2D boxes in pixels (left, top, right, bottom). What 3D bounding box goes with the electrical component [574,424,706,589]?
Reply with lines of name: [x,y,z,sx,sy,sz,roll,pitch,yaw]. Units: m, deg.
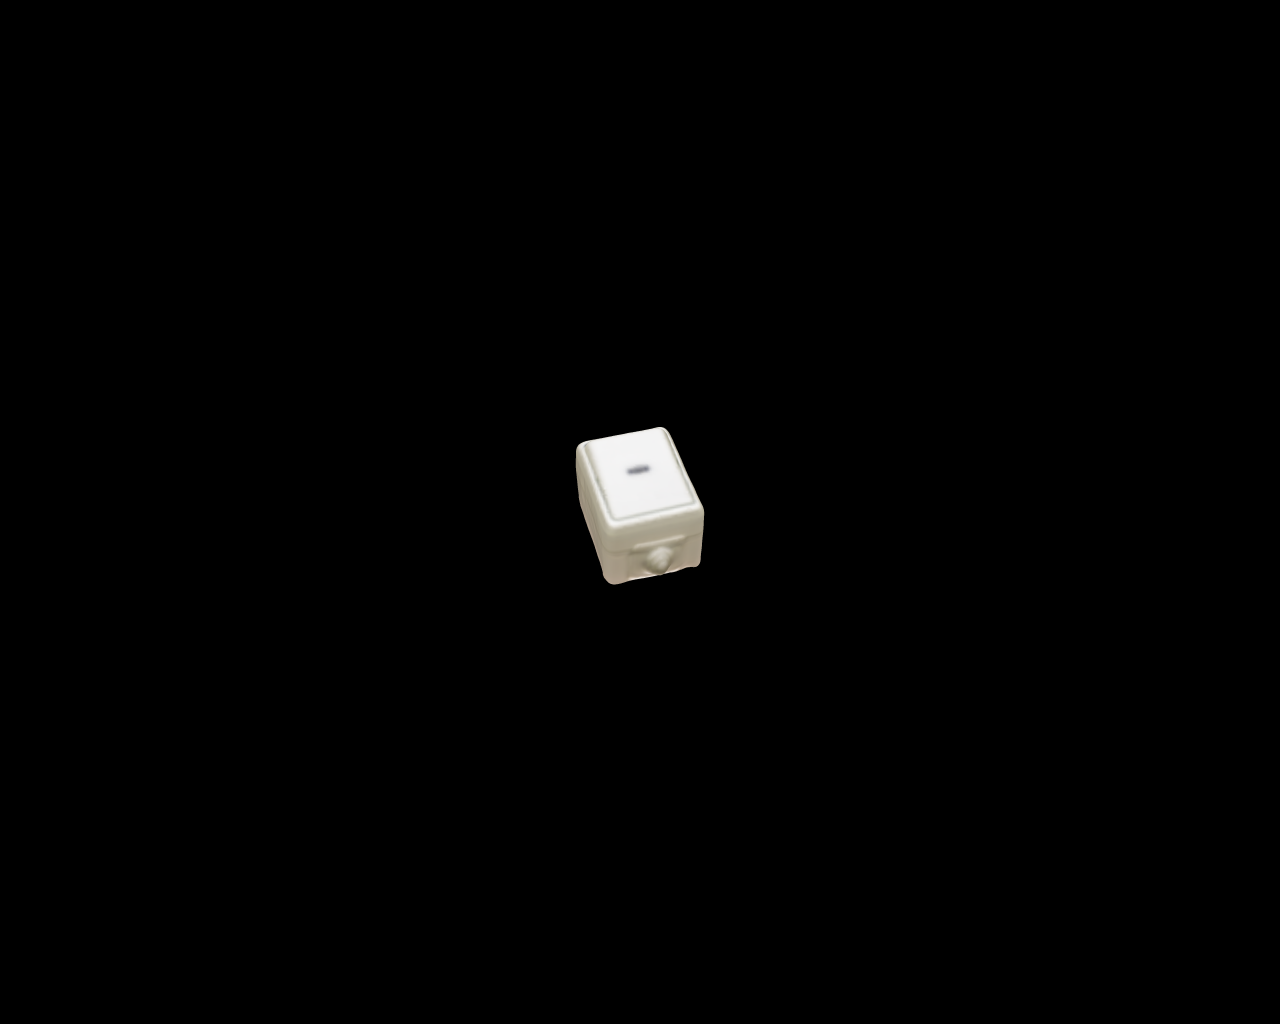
electrical component: [0.001,-0.003,0.650,0.062,0.061,0.096,-11,47,-11]
